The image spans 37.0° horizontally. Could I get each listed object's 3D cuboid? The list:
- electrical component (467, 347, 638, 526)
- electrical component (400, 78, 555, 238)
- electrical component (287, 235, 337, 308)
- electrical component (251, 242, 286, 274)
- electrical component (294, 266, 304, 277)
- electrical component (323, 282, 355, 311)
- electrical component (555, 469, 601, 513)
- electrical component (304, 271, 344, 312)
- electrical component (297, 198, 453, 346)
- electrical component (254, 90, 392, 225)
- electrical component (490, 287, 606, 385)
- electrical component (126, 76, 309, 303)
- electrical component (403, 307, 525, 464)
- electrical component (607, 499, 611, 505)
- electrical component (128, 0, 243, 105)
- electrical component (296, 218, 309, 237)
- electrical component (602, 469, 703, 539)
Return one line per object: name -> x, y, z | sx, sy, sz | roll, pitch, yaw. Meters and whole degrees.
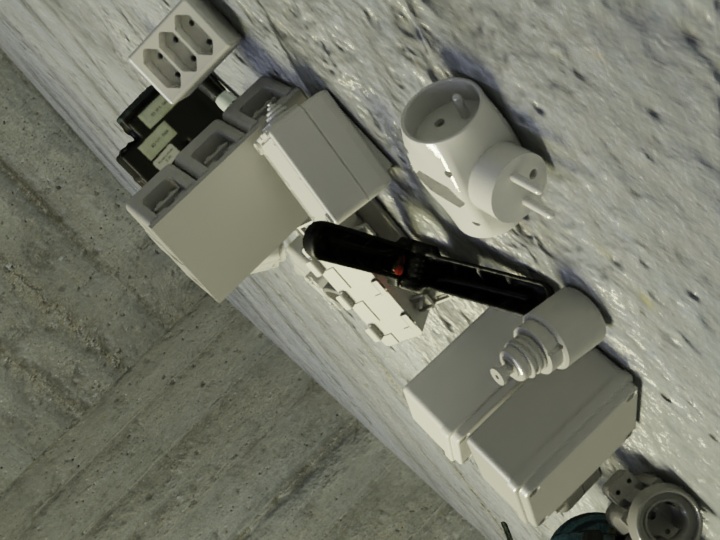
electrical component -> 0.134, 0.112, 0.740 | 0.056, 0.109, 0.108 | 44, 171, 26
electrical component -> 0.066, -0.048, 0.535 | 0.079, 0.043, 0.077 | 36, 168, 43
electrical component -> -0.036, -0.009, 1.142 | 0.056, 0.050, 0.089 | 39, 169, 30
electrical component -> -0.127, -0.052, 1.179 | 0.186, 0.060, 0.105 | 157, 100, -81
electrical component -> -0.038, 0.002, 1.233 | 0.065, 0.044, 0.044 | 35, 167, 28
electrical component -> 0.000, 0.000, 0.971 | 0.044, 0.065, 0.044 | 26, 167, 6
electrical component -> 0.182, 0.184, 1.004 | 0.054, 0.059, 0.095 | 39, 169, 34
electrical component -> -0.017, 0.004, 1.072 | 0.081, 0.064, 0.042 | 48, 169, -18
electrical component -> 0.010, 0.001, 0.900 | 0.079, 0.063, 0.121 | -23, 119, 36
electrical component -> -0.028, -0.084, 0.760 | 0.096, 0.061, 0.062 | 54, 169, -7
electrical component -> 0.112, 0.043, 0.647 | 0.040, 0.078, 0.040 | 48, 159, 25
electrical component -> -0.092, -0.064, 0.824 | 0.062, 0.150, 0.089 | 33, 165, 50
electrical component -> 0.091, 0.082, 0.798 | 0.056, 0.109, 0.108 | 45, 171, 18
electrical component -> 0.239, 0.201, 0.904 | 0.061, 0.035, 0.035 | 28, 161, 54
electrical component -> -0.124, -0.168, 0.807 | 0.047, 0.066, 0.076 | 46, -160, -7
electrical component -> -0.037, -0.045, 1.003 | 0.077, 0.044, 0.079 | 41, 170, 21
electrical component -> 0.229, 0.191, 0.831 | 0.078, 0.058, 0.057 | 45, 174, 0
